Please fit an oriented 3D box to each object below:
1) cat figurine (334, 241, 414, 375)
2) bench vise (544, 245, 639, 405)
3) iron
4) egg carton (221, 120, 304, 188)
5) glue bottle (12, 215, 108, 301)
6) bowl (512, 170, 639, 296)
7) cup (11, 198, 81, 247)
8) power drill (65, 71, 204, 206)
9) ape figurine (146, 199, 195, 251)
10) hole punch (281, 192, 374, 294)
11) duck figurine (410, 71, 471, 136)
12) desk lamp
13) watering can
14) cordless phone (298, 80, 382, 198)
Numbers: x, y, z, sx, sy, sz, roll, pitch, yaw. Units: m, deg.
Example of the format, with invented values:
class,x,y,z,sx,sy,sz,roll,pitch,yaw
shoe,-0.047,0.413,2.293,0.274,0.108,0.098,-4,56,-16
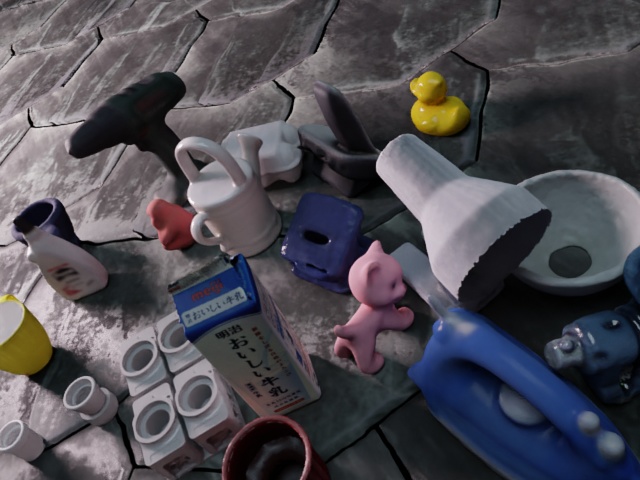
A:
class,x,y,z,sx,sy,sz,roll,pitch,yaw
cat figurine,0.056,0.069,0.654,0.067,0.118,0.128,20,61,36
bench vise,0.300,0.053,0.488,0.207,0.220,0.121,-38,46,-11
iron,0.191,0.146,0.509,0.119,0.142,0.257,-42,47,-14
egg carton,-0.096,-0.136,0.936,0.150,0.070,0.107,-10,48,16
glue bottle,-0.397,0.023,0.857,0.078,0.174,0.037,-24,45,3
bowl,0.278,0.003,0.643,0.167,0.075,0.167,-12,47,14
cup,-0.440,-0.006,0.957,0.117,0.095,0.092,24,64,37
power drill,-0.279,-0.155,0.937,0.075,0.209,0.230,10,56,30
ape figurine,-0.234,-0.030,0.888,0.076,0.092,0.078,-3,50,22
hole punch,0.007,0.003,0.753,0.108,0.091,0.101,18,60,35
duck figurine,0.178,-0.214,0.871,0.077,0.086,0.104,-41,47,-13
desk lamp,0.140,-0.004,0.614,0.118,0.214,0.202,-36,46,-9
watering can,-0.134,-0.077,0.813,0.100,0.195,0.173,-9,48,17
cordless phone,0.020,-0.166,0.830,0.094,0.185,0.147,-42,47,-15
